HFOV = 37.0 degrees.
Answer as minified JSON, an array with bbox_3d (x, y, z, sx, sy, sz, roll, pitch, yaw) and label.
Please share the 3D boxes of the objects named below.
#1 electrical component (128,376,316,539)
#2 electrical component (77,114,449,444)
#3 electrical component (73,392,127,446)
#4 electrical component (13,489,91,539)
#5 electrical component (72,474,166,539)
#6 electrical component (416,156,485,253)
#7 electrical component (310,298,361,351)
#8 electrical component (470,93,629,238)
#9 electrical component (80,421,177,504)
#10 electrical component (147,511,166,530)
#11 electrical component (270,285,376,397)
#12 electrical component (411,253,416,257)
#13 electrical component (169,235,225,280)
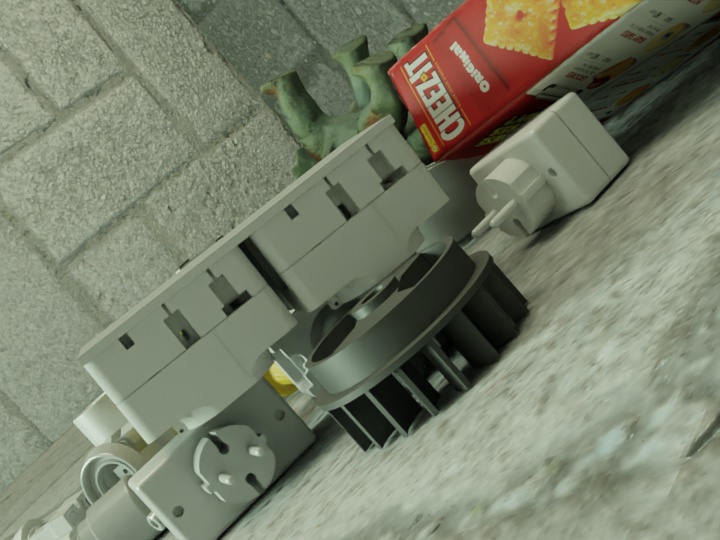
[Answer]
[{"bbox_3d":[-0.064,0.095,0.531,0.083,0.047,0.076,-43,7,-19],"label":"electrical component"},{"bbox_3d":[-0.050,0.007,0.555,0.186,0.060,0.105,-39,7,-11],"label":"electrical component"},{"bbox_3d":[-0.177,0.124,0.872,0.079,0.077,0.043,-42,6,-7],"label":"electrical component"},{"bbox_3d":[-0.218,0.196,0.785,0.055,0.048,0.066,-32,9,14],"label":"electrical component"},{"bbox_3d":[-0.150,0.158,0.647,0.078,0.040,0.040,-42,6,2],"label":"electrical component"},{"bbox_3d":[0.059,-0.055,0.724,0.099,0.064,0.099,-41,6,6],"label":"electrical component"},{"bbox_3d":[0.003,0.036,0.557,0.044,0.044,0.065,-43,11,-14],"label":"electrical component"},{"bbox_3d":[0.086,-0.043,0.558,0.077,0.047,0.066,-44,6,-27],"label":"electrical component"},{"bbox_3d":[-0.162,0.140,0.766,0.078,0.058,0.057,-38,4,26],"label":"electrical component"},{"bbox_3d":[-0.098,0.121,0.613,0.061,0.035,0.035,-50,10,-36],"label":"electrical component"},{"bbox_3d":[-0.013,0.029,0.648,0.089,0.050,0.056,-43,6,-11],"label":"electrical component"},{"bbox_3d":[0.000,0.000,0.799,0.077,0.044,0.079,-45,7,-31],"label":"electrical component"},{"bbox_3d":[-0.116,0.031,0.974,0.057,0.113,0.078,-38,7,3],"label":"electrical component"}]
